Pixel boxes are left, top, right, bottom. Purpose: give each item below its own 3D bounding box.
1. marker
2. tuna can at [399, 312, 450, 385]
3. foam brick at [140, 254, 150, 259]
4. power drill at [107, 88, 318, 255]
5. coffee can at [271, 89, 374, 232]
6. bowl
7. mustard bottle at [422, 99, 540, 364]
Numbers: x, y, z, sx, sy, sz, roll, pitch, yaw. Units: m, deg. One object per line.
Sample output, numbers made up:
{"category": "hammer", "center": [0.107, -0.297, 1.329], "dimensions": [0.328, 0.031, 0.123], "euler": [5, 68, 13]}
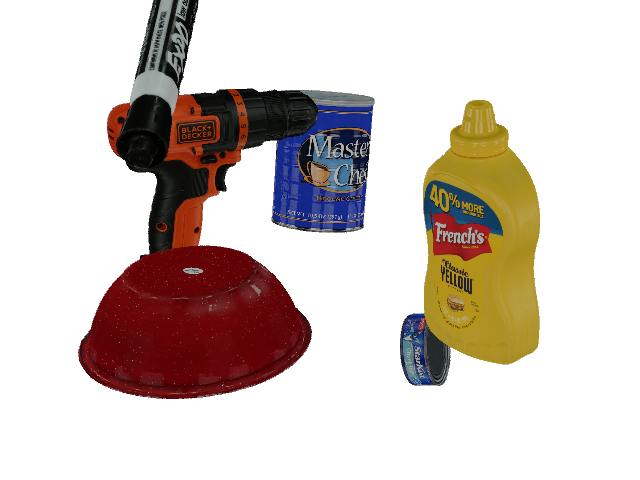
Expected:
{"category": "marker", "center": [-0.062, -0.070, 0.419], "dimensions": [0.020, 0.020, 0.121], "euler": [0, 44, 2]}
{"category": "tuna can", "center": [0.122, 0.127, 1.245], "dimensions": [0.034, 0.086, 0.086], "euler": [-5, -2, 25]}
{"category": "foam brick", "center": [-0.143, 0.043, 1.101], "dimensions": [0.078, 0.051, 0.053], "euler": [-6, 20, -20]}
{"category": "power drill", "center": [-0.089, -0.037, 0.921], "dimensions": [0.184, 0.188, 0.057], "euler": [-8, 21, -22]}
{"category": "coffee can", "center": [0.002, -0.087, 1.151], "dimensions": [0.103, 0.140, 0.103], "euler": [4, 12, -1]}
{"category": "bowl", "center": [-0.087, 0.045, 0.732], "dimensions": [0.162, 0.055, 0.162], "euler": [-2, 22, 1]}
{"category": "mustard bottle", "center": [0.117, -0.010, 0.784], "dimensions": [0.058, 0.192, 0.096], "euler": [-21, 30, -31]}
